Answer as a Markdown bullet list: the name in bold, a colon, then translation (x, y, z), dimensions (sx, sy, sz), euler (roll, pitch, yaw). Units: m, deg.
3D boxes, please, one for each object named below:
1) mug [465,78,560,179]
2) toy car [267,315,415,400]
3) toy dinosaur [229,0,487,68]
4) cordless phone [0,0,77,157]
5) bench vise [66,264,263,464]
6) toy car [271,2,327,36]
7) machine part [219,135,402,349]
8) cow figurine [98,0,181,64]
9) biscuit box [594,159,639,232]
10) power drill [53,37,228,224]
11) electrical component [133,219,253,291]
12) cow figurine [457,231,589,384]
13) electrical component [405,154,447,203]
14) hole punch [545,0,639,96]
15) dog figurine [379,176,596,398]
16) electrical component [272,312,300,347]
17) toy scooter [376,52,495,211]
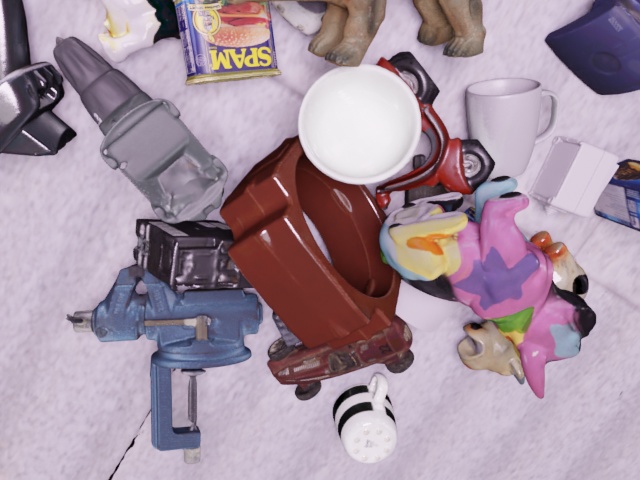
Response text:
- **mug**: translation (0.224, -0.130, 0.631), dimensions (0.110, 0.081, 0.107), euler (-12, 119, -11)
- **toy car**: translation (0.022, 0.148, 0.687), dimensions (0.202, 0.053, 0.089), euler (-23, 112, 20)
- **toy dinosaur**: translation (0.125, -0.283, 0.522), dimensions (0.471, 0.105, 0.198), euler (-18, 127, -26)
- **cordless phone**: translation (-0.304, -0.178, 0.523), dimensions (0.089, 0.147, 0.184), euler (-2, 111, -12)
- **bench vise**: translation (-0.179, 0.148, 0.643), dimensions (0.223, 0.129, 0.240), euler (-1, 90, -24)
- **toy car**: translation (0.028, -0.311, 0.562), dimensions (0.073, 0.056, 0.201), euler (35, 98, -21)
- **machine part**: translation (-0.001, -0.002, 0.576), dimensions (0.087, 0.201, 0.201), euler (-31, 109, 28)
- **cow figurine**: translation (-0.207, -0.275, 0.545), dimensions (0.098, 0.068, 0.167), euler (-24, 112, -4)
- **biscuit box**: translation (0.388, -0.043, 0.602), dimensions (0.063, 0.203, 0.059), euler (-22, 106, 0)
- **power drill**: translation (-0.177, -0.101, 0.531), dimensions (0.086, 0.207, 0.231), euler (-44, 119, -11)
- **electrical component**: translation (-0.127, 0.014, 0.605), dimensions (0.134, 0.115, 0.058), euler (1, 104, -38)
- **cow figurine**: translation (0.261, 0.098, 0.700), dimensions (0.195, 0.085, 0.127), euler (-42, 100, 7)
- **electrical component**: translation (0.138, -0.060, 0.668), dimensions (0.063, 0.021, 0.093), euler (-4, 107, -4)
- **hole punch**: translation (0.330, -0.219, 0.593), dimensions (0.142, 0.116, 0.092), euler (39, 108, -15)
- **dog figurine**: translation (0.175, 0.056, 0.561), dimensions (0.192, 0.108, 0.219), euler (-16, 102, 11)
- **electrical component**: translation (-0.016, 0.091, 0.650), dimensions (0.075, 0.119, 0.047), euler (-26, 108, 0)
- **toy scooter**: translation (0.096, -0.110, 0.613), dimensions (0.135, 0.075, 0.184), euler (-36, 90, 21)
